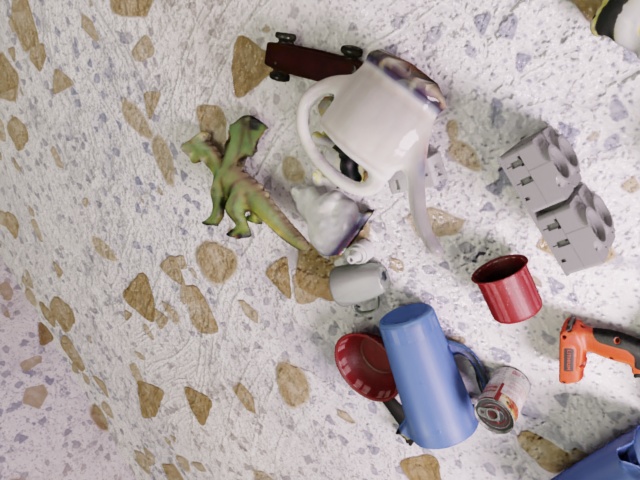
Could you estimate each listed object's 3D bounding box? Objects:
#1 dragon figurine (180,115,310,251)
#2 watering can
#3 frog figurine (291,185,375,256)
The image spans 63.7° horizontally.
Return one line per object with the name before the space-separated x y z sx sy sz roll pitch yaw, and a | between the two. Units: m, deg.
dragon figurine | -0.158 -0.139 1.082 0.413 0.123 0.239 18 111 37
watering can | 0.114 -0.155 0.814 0.351 0.104 0.222 43 106 17
frog figurine | 0.003 -0.050 0.989 0.160 0.125 0.134 36 149 6
